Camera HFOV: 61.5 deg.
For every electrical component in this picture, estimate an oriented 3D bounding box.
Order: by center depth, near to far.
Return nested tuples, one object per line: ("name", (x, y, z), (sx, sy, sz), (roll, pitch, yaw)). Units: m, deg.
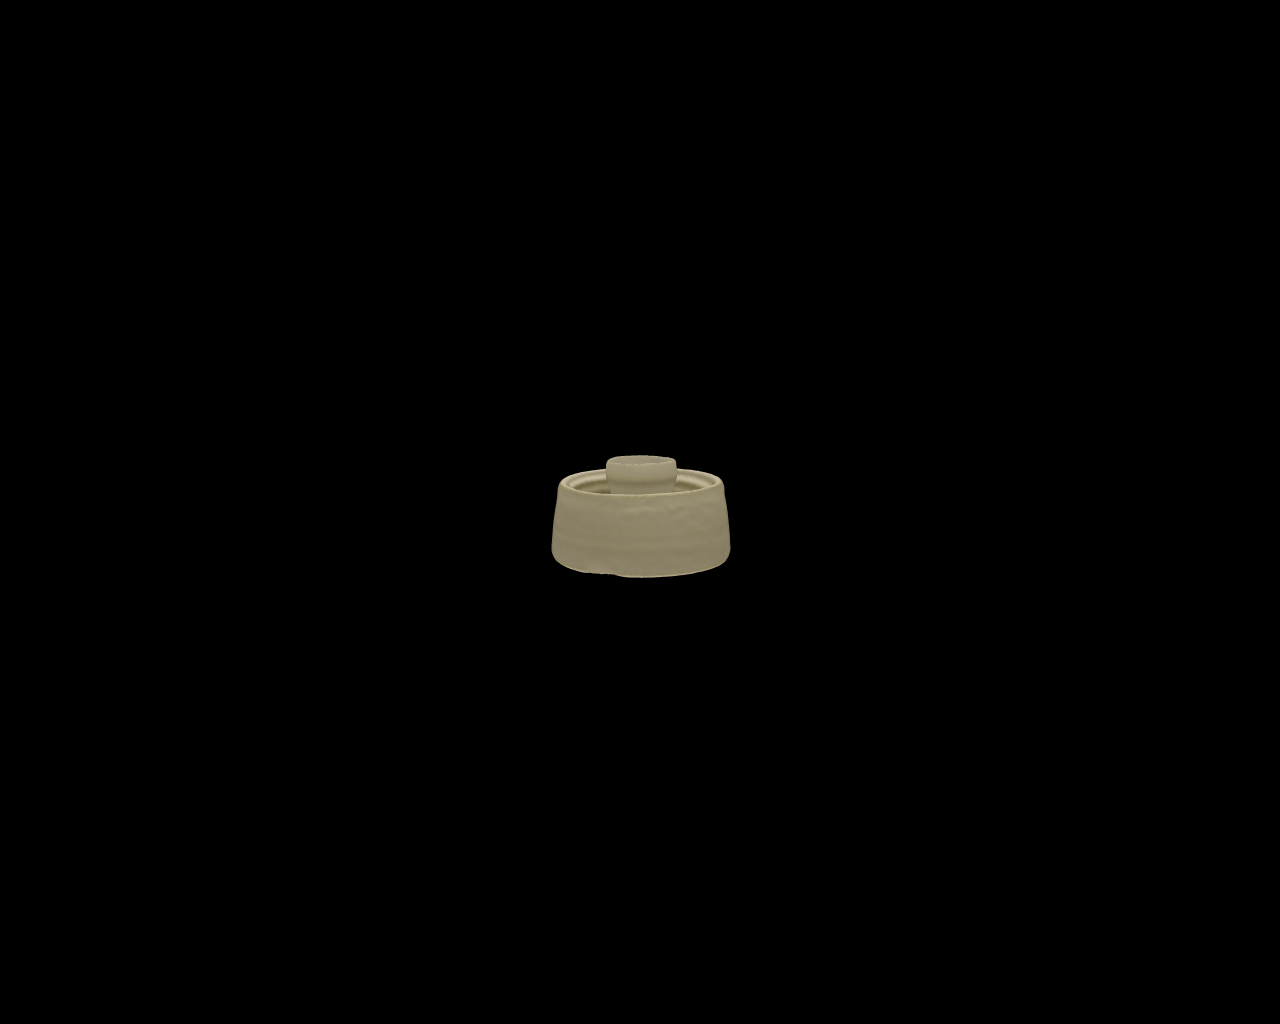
("electrical component", (0.001, -0.003, 0.650), (0.108, 0.060, 0.108), (0, 11, 0))
